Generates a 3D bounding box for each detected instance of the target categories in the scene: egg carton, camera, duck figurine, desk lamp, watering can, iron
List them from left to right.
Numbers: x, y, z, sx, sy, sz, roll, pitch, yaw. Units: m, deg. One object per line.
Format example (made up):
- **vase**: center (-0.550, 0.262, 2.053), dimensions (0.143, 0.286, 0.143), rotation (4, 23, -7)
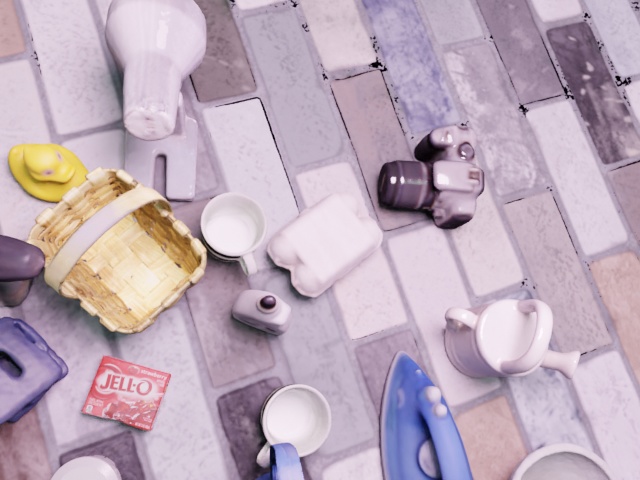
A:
- **duck figurine**: center (-0.357, -0.098, 0.741), dimensions (0.104, 0.086, 0.077), rotation (26, 74, -4)
- **desk lamp**: center (-0.203, -0.176, 0.721), dimensions (0.118, 0.213, 0.203), rotation (0, 77, -10)
- **egg carton**: center (0.007, 0.003, 0.794), dimensions (0.150, 0.069, 0.107), rotation (-38, 86, -16)
- **camera**: center (0.159, -0.097, 0.829), dimensions (0.137, 0.100, 0.143), rotation (3, 77, -10)
- **iron**: center (0.145, 0.267, 0.722), dimensions (0.119, 0.141, 0.258), rotation (-9, 79, -12)
- **watering can**: center (0.251, 0.129, 0.746), dimensions (0.173, 0.194, 0.101), rotation (3, 77, -9)

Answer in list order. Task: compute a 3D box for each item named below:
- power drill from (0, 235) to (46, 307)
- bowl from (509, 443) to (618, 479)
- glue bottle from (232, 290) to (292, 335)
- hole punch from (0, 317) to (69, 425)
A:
- **power drill**: center (-0.401, 0.024, 0.642), dimensions (0.230, 0.208, 0.075), rotation (8, 76, -8)
- **bowl**: center (0.315, 0.356, 0.767), dimensions (0.167, 0.074, 0.167), rotation (2, 77, -10)
- **glue bottle**: center (-0.068, 0.085, 0.708), dimensions (0.078, 0.173, 0.037), rotation (24, 74, -4)
- **hole punch**: center (-0.373, 0.151, 0.679), dimensions (0.108, 0.091, 0.101), rotation (44, 74, 2)
